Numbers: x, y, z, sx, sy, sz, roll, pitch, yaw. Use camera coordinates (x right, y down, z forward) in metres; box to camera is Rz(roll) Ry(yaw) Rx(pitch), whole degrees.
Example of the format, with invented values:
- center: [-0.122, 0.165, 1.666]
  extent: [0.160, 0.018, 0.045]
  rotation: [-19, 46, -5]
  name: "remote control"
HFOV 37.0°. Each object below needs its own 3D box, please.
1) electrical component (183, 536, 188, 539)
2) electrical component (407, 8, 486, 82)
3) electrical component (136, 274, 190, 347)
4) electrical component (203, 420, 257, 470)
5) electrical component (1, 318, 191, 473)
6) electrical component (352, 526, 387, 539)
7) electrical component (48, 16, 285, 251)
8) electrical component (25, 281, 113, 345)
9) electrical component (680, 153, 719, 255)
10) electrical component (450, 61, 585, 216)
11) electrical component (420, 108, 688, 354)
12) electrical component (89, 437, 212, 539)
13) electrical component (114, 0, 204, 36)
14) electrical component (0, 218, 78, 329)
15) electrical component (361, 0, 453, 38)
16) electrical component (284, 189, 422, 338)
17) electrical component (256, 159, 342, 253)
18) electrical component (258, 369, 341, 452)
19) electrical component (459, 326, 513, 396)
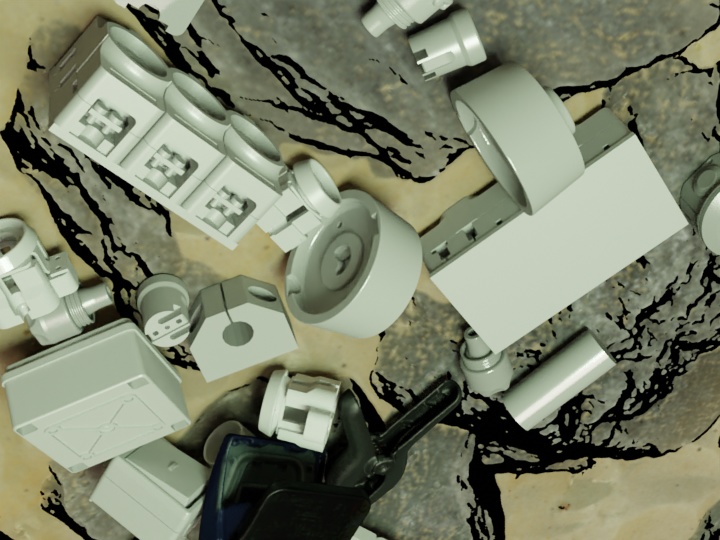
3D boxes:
- center: [-0.189, 0.263, 0.981]
  extent: [0.081, 0.043, 0.043]
  rotation: [-42, 124, 14]
  name: "electrical component"
- center: [0.061, -0.159, 0.763]
  extent: [0.046, 0.040, 0.040]
  rotation: [-22, 127, 8]
  name: "electrical component"
- center: [-0.151, 0.032, 0.829]
  extent: [0.040, 0.046, 0.040]
  rotation: [-8, 126, -11]
  name: "electrical component"
- center: [-0.110, 0.181, 0.944]
  extent: [0.079, 0.044, 0.077]
  rotation: [-38, 125, 8]
  name: "electrical component"
- center: [-0.202, 0.100, 0.834]
  extent: [0.109, 0.056, 0.108]
  rotation: [-23, 149, 0]
  name: "electrical component"
- center: [-0.031, 0.278, 1.016]
  extent: [0.089, 0.061, 0.150]
  rotation: [-34, 128, 30]
  name: "electrical component"
- center: [-0.127, -0.094, 0.722]
  extent: [0.150, 0.089, 0.062]
  rotation: [35, 109, -32]
  name: "electrical component"
- center: [-0.218, 0.028, 0.810]
  extent: [0.062, 0.043, 0.043]
  rotation: [-21, 127, -2]
  name: "electrical component"
- center: [0.313, -0.056, 0.897]
  extent: [0.080, 0.051, 0.080]
  rotation: [-8, 125, -11]
  name: "electrical component"
- center: [0.120, -0.100, 0.780]
  extent: [0.060, 0.108, 0.108]
  rotation: [-33, 126, 1]
  name: "electrical component"
- center: [0.150, -0.032, 0.862]
  extent: [0.186, 0.060, 0.105]
  rotation: [-35, 126, 10]
  name: "electrical component"
- center: [-0.174, 0.178, 0.899]
  extent: [0.096, 0.062, 0.061]
  rotation: [37, 113, 7]
  name: "electrical component"
- center: [-0.113, -0.203, 0.671]
  extent: [0.050, 0.055, 0.089]
  rotation: [26, 114, -29]
  name: "electrical component"
- center: [-0.251, 0.000, 0.773]
  extent: [0.078, 0.058, 0.057]
  rotation: [-20, 129, -1]
  name: "electrical component"
- center: [0.029, -0.185, 0.733]
  extent: [0.062, 0.048, 0.048]
  rotation: [-37, 126, 19]
  name: "electrical component"
- center: [0.000, 0.000, 0.815]
  extent: [0.060, 0.108, 0.108]
  rotation: [26, 114, -36]
  name: "electrical component"
- center: [-0.048, -0.051, 0.802]
  extent: [0.055, 0.048, 0.066]
  rotation: [-32, 126, 16]
  name: "electrical component"
- center: [-0.051, 0.116, 0.902]
  extent: [0.057, 0.078, 0.058]
  rotation: [14, 102, 3]
  name: "electrical component"
- center: [0.107, 0.076, 0.935]
  extent: [0.043, 0.043, 0.062]
  rotation: [-24, 125, 1]
  name: "electrical component"
